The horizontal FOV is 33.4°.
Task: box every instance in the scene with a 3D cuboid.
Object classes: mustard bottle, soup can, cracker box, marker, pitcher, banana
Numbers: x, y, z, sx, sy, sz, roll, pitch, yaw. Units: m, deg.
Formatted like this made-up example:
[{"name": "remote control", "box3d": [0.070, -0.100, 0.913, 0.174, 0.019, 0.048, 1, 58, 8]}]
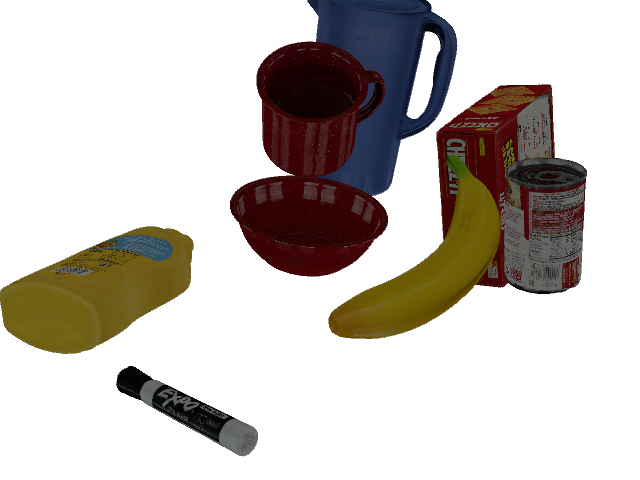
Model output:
[{"name": "mustard bottle", "box3d": [-0.161, 0.030, 0.864, 0.096, 0.058, 0.191, 4, 19, 26]}, {"name": "soup can", "box3d": [0.194, -0.013, 0.925, 0.068, 0.102, 0.068, -3, 24, 1]}, {"name": "cracker box", "box3d": [0.193, -0.066, 1.143, 0.072, 0.164, 0.213, 3, 21, 27]}, {"name": "marker", "box3d": [-0.087, 0.105, 0.671, 0.121, 0.020, 0.020, 18, 12, 40]}, {"name": "pitcher", "box3d": [0.060, -0.177, 1.286, 0.144, 0.243, 0.149, -5, 28, -23]}, {"name": "banana", "box3d": [0.080, 0.015, 0.751, 0.070, 0.037, 0.197, 24, 48, 17]}]

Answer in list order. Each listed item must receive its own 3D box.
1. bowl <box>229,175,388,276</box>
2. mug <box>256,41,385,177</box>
[{"name": "bowl", "box3d": [-0.014, -0.009, 1.092, 0.162, 0.055, 0.162, 6, 28, -3]}, {"name": "mug", "box3d": [0.002, -0.113, 0.915, 0.117, 0.093, 0.081, -22, -31, -18]}]
